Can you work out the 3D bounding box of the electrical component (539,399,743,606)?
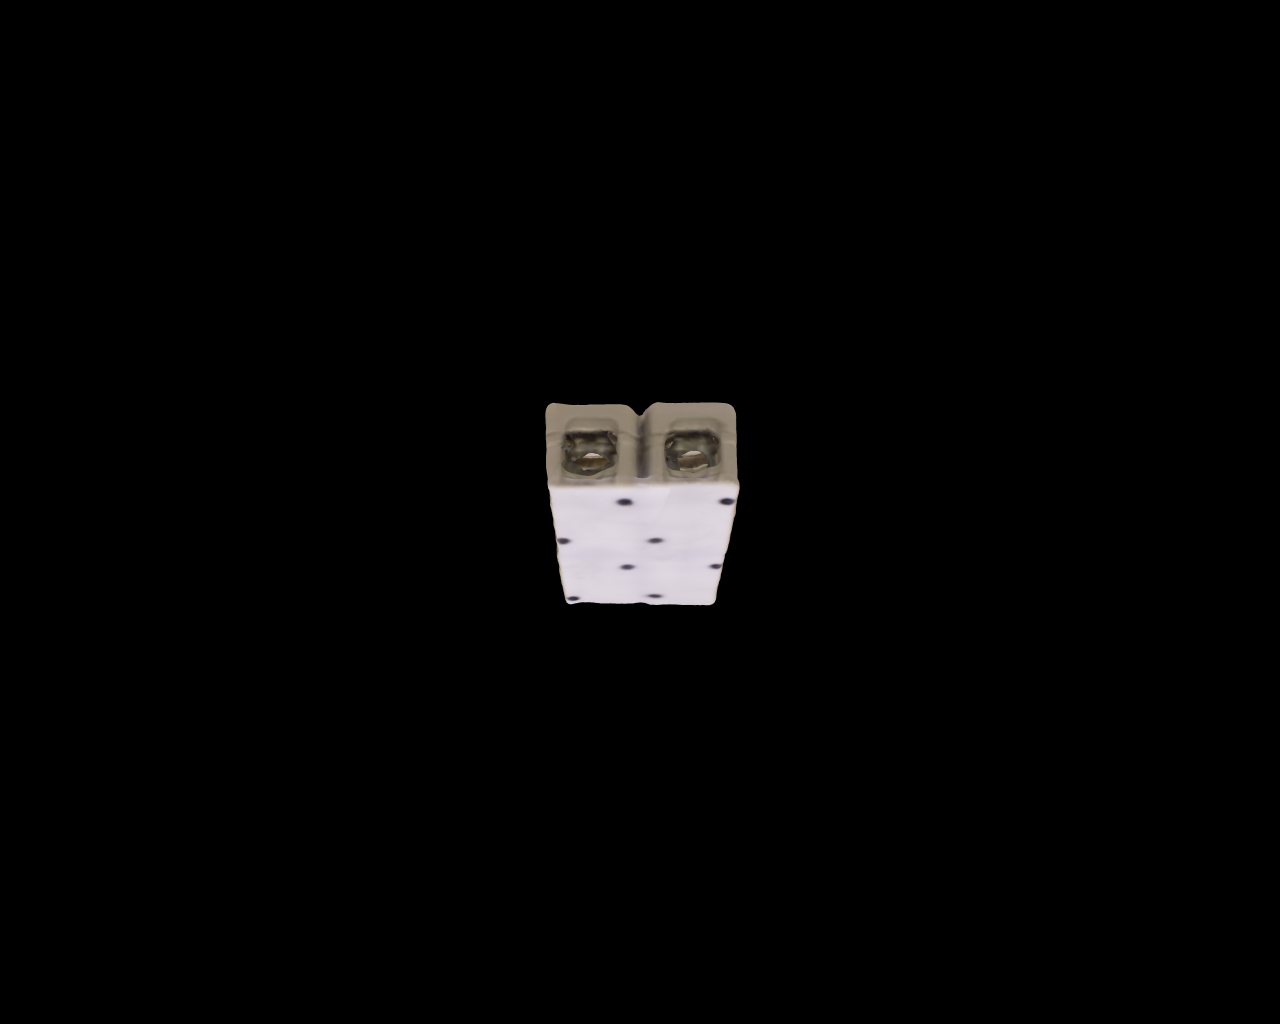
[{"bbox_3d":[0.001,-0.003,0.650,0.105,0.060,0.186,0,-25,0],"label":"electrical component"}]
